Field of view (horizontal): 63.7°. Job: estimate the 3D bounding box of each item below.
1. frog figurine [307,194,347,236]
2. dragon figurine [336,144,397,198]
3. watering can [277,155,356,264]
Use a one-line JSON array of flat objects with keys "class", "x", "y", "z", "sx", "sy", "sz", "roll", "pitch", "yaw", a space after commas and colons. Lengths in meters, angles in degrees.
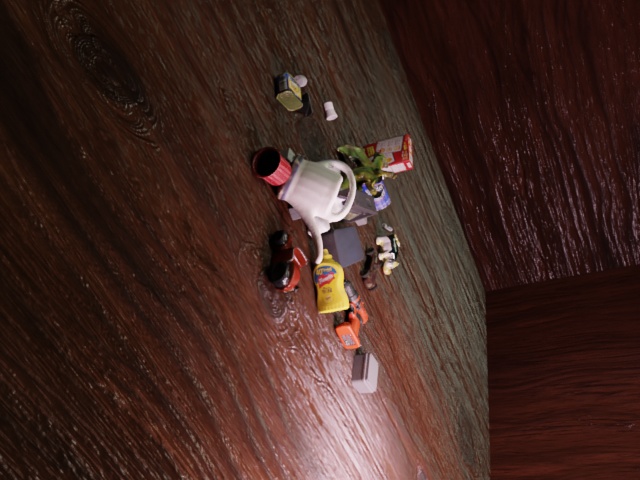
[{"class": "frog figurine", "x": 0.005, "y": -0.084, "z": 1.673, "sx": 0.136, "sy": 0.159, "sz": 0.124, "roll": 16, "pitch": 6, "yaw": -40}, {"class": "dragon figurine", "x": 0.142, "y": -0.280, "z": 2.025, "sx": 0.412, "sy": 0.247, "sz": 0.119, "roll": -10, "pitch": -37, "yaw": -38}, {"class": "watering can", "x": -0.023, "y": -0.114, "z": 1.500, "sx": 0.224, "sy": 0.355, "sz": 0.102, "roll": 24, "pitch": -31, "yaw": 0}]
